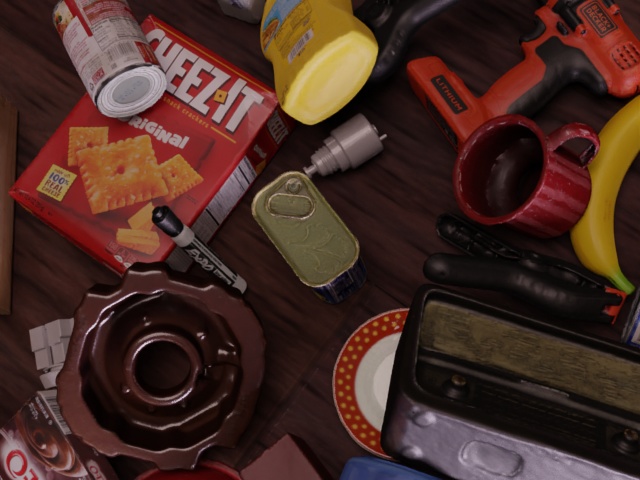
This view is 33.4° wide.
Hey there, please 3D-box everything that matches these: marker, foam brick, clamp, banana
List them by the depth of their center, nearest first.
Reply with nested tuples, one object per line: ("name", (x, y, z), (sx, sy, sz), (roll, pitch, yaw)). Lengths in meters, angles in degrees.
("foam brick", (-0.025, 0.195, 0.867), (0.053, 0.078, 0.051), (-38, 73, -3))
("clamp", (0.162, 0.030, 0.871), (0.171, 0.120, 0.039), (21, 119, 14))
("banana", (0.255, -0.052, 0.914), (0.069, 0.037, 0.198), (19, 79, -3))
("marker", (-0.104, 0.010, 0.917), (0.020, 0.121, 0.020), (-22, 44, 23))
("clamp", (0.058, -0.206, 0.975), (0.210, 0.036, 0.165), (-47, 39, 7))

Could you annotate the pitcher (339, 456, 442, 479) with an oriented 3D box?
("pitcher", (0.027, 0.292, 0.809), (0.149, 0.145, 0.243), (19, 76, 4))

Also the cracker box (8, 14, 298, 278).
("cracker box", (-0.150, -0.076, 0.971), (0.164, 0.072, 0.213), (33, 81, 17))

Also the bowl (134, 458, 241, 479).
("bowl", (-0.116, 0.259, 0.877), (0.162, 0.055, 0.162), (-3, 74, 10))

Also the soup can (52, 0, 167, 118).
("soup can", (-0.183, -0.166, 0.933), (0.068, 0.068, 0.102), (-30, 67, 0))

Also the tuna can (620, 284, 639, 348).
("tuna can", (0.270, 0.050, 0.853), (0.034, 0.086, 0.086), (20, 78, 13))

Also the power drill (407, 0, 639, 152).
("power drill", (0.174, -0.170, 0.949), (0.187, 0.057, 0.184), (-32, 68, 1))

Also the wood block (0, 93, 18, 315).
("wood block", (-0.341, -0.038, 0.985), (0.091, 0.090, 0.206), (-5, 73, 7))

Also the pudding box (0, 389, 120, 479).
("pudding box", (-0.228, 0.197, 0.908), (0.090, 0.039, 0.113), (-44, 68, 20))

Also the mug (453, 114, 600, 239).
("mug", (0.179, -0.055, 0.881), (0.117, 0.081, 0.093), (-41, 51, 28))

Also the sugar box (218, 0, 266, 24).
("sugar box", (-0.045, -0.301, 1.007), (0.048, 0.093, 0.176), (21, 79, 15))

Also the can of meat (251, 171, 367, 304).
("can of meat", (-0.006, 0.001, 0.916), (0.057, 0.084, 0.102), (-37, 71, -2))

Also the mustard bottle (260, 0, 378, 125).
("mustard bottle", (-0.011, -0.189, 0.957), (0.096, 0.058, 0.192), (-48, 35, 22))
